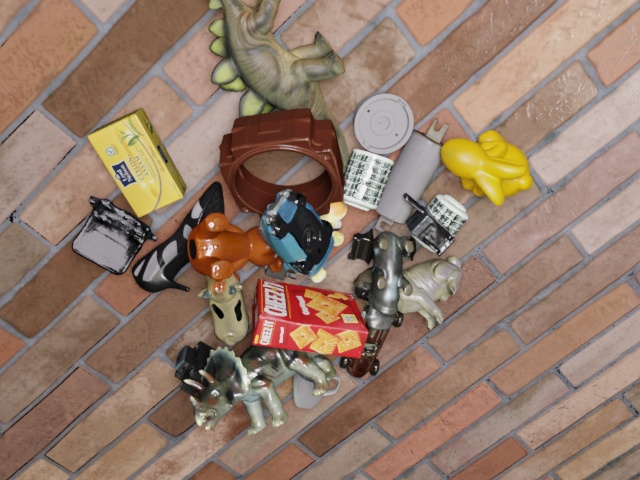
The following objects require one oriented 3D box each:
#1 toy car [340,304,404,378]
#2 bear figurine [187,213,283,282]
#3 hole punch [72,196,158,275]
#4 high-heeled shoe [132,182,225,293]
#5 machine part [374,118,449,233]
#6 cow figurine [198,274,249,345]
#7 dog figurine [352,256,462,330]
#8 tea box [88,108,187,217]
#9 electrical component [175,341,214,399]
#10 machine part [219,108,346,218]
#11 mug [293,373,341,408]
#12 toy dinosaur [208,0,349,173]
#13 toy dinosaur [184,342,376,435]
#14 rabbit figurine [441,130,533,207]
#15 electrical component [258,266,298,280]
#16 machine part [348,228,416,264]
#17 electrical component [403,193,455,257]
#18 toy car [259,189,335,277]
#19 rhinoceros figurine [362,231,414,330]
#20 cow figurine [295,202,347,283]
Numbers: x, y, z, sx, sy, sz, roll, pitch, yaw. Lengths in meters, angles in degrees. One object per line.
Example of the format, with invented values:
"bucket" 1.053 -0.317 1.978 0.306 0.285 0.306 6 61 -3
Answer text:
"toy car" 0.115 0.221 1.190 0.089 0.053 0.202 20 111 -11
"bear figurine" -0.137 0.014 0.990 0.196 0.132 0.120 -1 85 -33
"hole punch" -0.397 -0.004 1.024 0.142 0.092 0.116 34 76 -16
"high-heeled shoe" -0.280 -0.009 1.053 0.145 0.086 0.248 19 88 25
"machine part" 0.170 -0.120 1.031 0.079 0.079 0.243 22 111 -15
"cow figurine" -0.190 0.122 1.070 0.085 0.127 0.194 -9 117 -6
"dog figurine" 0.181 0.079 1.119 0.191 0.121 0.172 27 65 6
"tea box" -0.325 -0.139 0.972 0.098 0.068 0.169 -25 115 5
"electrical component" -0.243 0.281 1.141 0.134 0.115 0.058 36 103 -21
"machine part" -0.063 -0.124 0.945 0.201 0.087 0.201 -6 144 8
"mug" -0.014 0.327 1.212 0.109 0.081 0.107 7 124 -16
"toy dinosaur" -0.061 -0.275 0.928 0.198 0.105 0.470 -37 118 18
"toy dinosaur" -0.085 0.250 1.084 0.405 0.131 0.192 -31 90 -30
"rabbit figurine" 0.296 -0.129 0.982 0.173 0.162 0.121 15 120 -33
"electrical component" -0.083 0.047 1.106 0.094 0.021 0.063 20 110 -14
"machine part" 0.130 0.014 1.098 0.139 0.039 0.084 1 132 -10
"electrical component" 0.190 -0.031 0.995 0.119 0.075 0.047 37 104 -14
"toy car" -0.055 -0.012 0.944 0.161 0.103 0.109 49 57 -36
"rhinoceros figurine" 0.121 0.077 1.022 0.073 0.112 0.190 6 88 -19
"cow figurine" 0.000 -0.003 1.061 0.068 0.098 0.167 28 84 -13
